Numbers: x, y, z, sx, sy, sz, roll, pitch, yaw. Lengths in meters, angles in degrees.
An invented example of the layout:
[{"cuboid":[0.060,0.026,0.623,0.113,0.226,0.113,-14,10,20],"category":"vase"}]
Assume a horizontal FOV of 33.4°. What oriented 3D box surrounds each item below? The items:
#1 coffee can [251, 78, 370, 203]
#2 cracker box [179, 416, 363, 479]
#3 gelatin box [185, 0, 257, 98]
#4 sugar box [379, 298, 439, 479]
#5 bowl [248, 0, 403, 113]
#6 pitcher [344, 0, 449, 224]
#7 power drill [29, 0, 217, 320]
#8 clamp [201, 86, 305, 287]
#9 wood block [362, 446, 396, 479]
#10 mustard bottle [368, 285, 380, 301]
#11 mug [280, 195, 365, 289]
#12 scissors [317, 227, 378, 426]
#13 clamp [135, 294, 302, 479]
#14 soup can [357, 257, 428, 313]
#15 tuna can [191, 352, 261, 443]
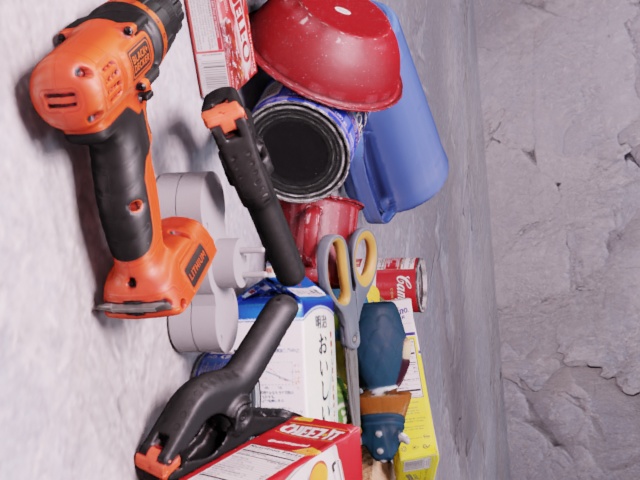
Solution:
[{"cuboid":[-0.009,-0.113,0.994,0.140,0.103,0.103,-69,154,-55],"category":"coffee can"},{"cuboid":[-0.052,0.234,0.736,0.213,0.072,0.164,-19,110,-54],"category":"cracker box"},{"cuboid":[-0.079,-0.169,0.874,0.073,0.030,0.089,-62,148,-62],"category":"gelatin box"},{"cuboid":[0.088,0.160,1.128,0.093,0.048,0.176,87,-7,-60],"category":"sugar box"},{"cuboid":[0.011,-0.185,0.959,0.162,0.162,0.055,-70,-175,-54],"category":"bowl"},{"cuboid":[0.062,-0.145,1.235,0.149,0.145,0.242,50,-11,42],"category":"pitcher"},{"cuboid":[-0.115,-0.058,0.683,0.184,0.057,0.187,-66,149,-59],"category":"power drill"},{"cuboid":[-0.059,-0.067,0.817,0.210,0.036,0.164,69,1,-68],"category":"clamp"},{"cuboid":[0.032,0.279,1.140,0.206,0.090,0.091,59,33,-63],"category":"wood block"},{"cuboid":[0.032,0.144,1.209,0.096,0.058,0.191,30,59,-61],"category":"mustard bottle"},{"cuboid":[-0.007,0.001,1.011,0.117,0.093,0.081,104,-8,-83],"category":"mug"},{"cuboid":[0.037,0.075,1.006,0.096,0.016,0.202,-44,130,-42],"category":"scissors"},{"cuboid":[-0.065,0.112,0.776,0.171,0.039,0.120,-24,116,-53],"category":"clamp"},{"cuboid":[0.076,0.056,1.303,0.068,0.102,0.068,-1,90,-75],"category":"soup can"},{"cuboid":[-0.075,0.132,0.854,0.086,0.034,0.086,-1,90,-75],"category":"tuna can"}]
